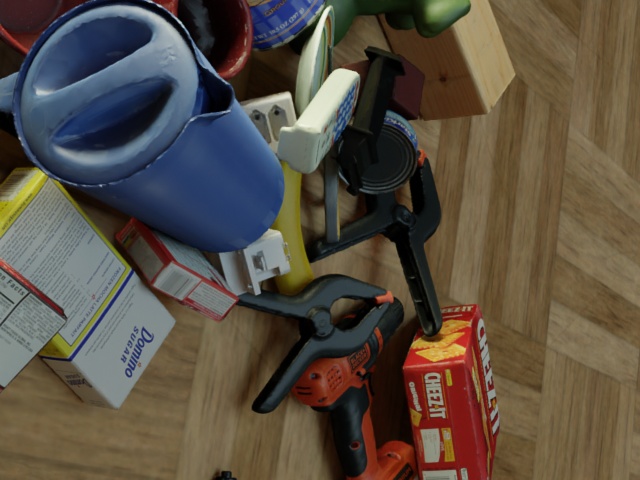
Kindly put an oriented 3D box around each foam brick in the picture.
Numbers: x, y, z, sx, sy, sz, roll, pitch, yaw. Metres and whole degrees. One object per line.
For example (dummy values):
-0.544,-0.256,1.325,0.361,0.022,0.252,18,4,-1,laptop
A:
0.062,-0.154,1.108,0.051,0.078,0.053,28,66,-46,foam brick

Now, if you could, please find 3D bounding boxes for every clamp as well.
-0.013,0.070,0.987,0.171,0.039,0.120,-29,104,-27,clamp
0.072,-0.018,1.127,0.164,0.036,0.210,28,54,-21,clamp

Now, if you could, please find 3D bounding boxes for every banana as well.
-0.023,0.000,1.015,0.069,0.037,0.198,-10,101,-31,banana

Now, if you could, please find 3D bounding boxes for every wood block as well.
0.131,-0.246,1.191,0.090,0.091,0.206,-53,128,-39,wood block

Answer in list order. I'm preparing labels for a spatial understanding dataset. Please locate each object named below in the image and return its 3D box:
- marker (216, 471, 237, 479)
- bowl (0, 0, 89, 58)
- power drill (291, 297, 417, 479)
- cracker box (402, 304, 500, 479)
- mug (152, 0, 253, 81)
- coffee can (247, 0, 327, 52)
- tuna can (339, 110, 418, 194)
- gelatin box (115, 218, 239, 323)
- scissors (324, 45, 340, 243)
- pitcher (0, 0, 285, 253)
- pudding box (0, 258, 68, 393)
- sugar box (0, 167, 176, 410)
-0.087,0.266,0.942,0.020,0.020,0.121,15,77,-51,marker
-0.208,-0.200,0.783,0.161,0.055,0.162,4,85,-52,bowl
0.050,0.167,1.095,0.184,0.057,0.187,-36,114,-47,power drill
0.145,0.175,1.142,0.213,0.072,0.164,-43,125,-72,cracker box
-0.113,-0.161,0.881,0.093,0.082,0.117,-27,109,-49,mug
-0.069,-0.248,0.924,0.140,0.103,0.102,44,55,-41,coffee can
0.057,-0.091,1.089,0.086,0.086,0.033,61,23,-30,tuna can
-0.117,0.024,0.875,0.030,0.073,0.089,-49,138,6,gelatin box
0.011,-0.097,1.026,0.096,0.016,0.202,-87,177,-67,scissors
-0.120,-0.070,0.797,0.145,0.149,0.242,-42,159,1,pitcher
-0.239,0.063,0.709,0.113,0.039,0.090,-48,128,-9,pudding box
-0.190,0.038,0.803,0.093,0.048,0.176,-58,134,-33,sugar box
